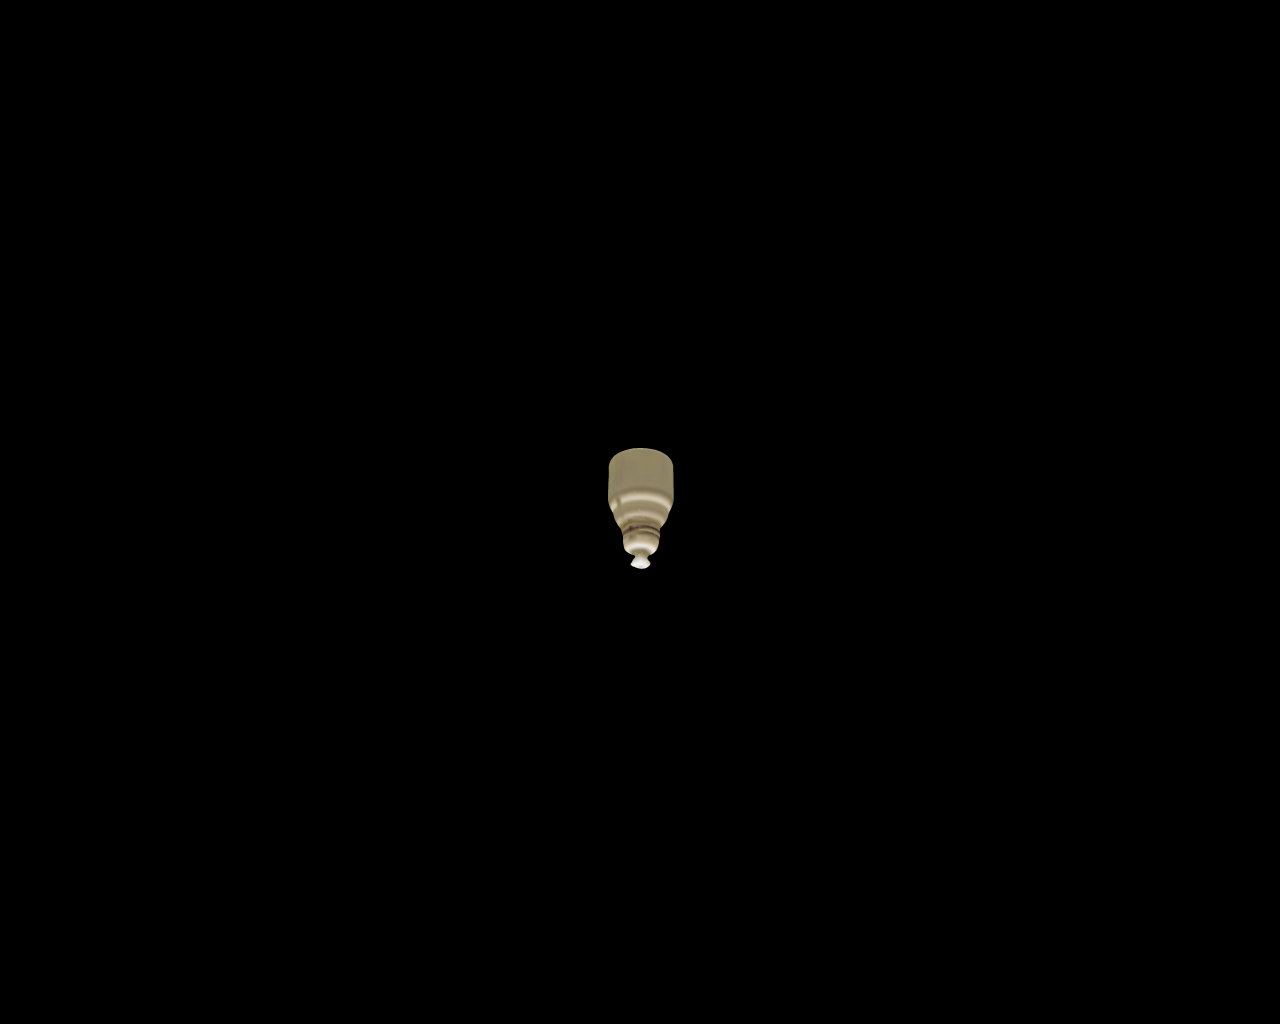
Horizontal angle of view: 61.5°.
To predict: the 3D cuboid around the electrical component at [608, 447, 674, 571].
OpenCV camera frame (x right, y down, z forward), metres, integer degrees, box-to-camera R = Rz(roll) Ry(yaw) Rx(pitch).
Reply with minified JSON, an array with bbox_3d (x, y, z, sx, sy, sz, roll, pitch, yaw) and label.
[{"bbox_3d":[0.001,-0.003,0.650,0.040,0.078,0.040,0,-27,0],"label":"electrical component"}]
